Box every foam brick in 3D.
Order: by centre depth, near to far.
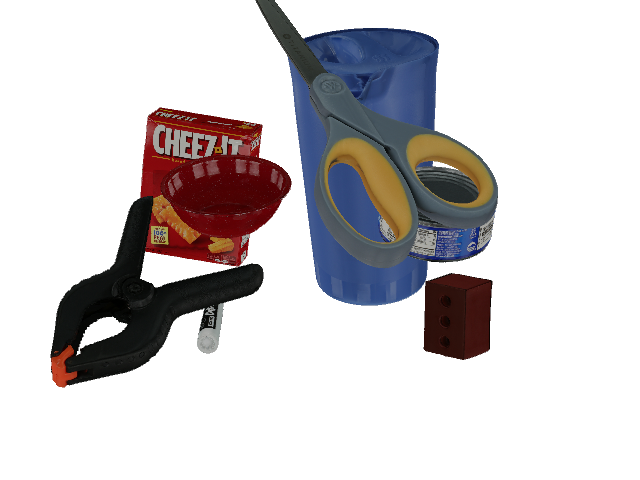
[{"bbox_3d":[0.143,0.078,1.110,0.053,0.078,0.051,10,17,39],"label":"foam brick"}]

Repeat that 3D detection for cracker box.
[{"bbox_3d":[-0.184,-0.078,1.606,0.164,0.214,0.072,10,19,6],"label":"cracker box"}]

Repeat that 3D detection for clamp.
[{"bbox_3d":[-0.138,0.035,0.776,0.120,0.039,0.171,35,50,26],"label":"clamp"}]

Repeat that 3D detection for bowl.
[{"bbox_3d":[-0.117,-0.049,1.326,0.162,0.055,0.162,0,30,0],"label":"bowl"}]

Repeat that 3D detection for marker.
[{"bbox_3d":[-0.100,0.069,0.987,0.020,0.020,0.121,0,20,-1],"label":"marker"}]

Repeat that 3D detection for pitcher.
[{"bbox_3d":[0.045,-0.072,0.993,0.149,0.243,0.145,-21,31,-31],"label":"pitcher"}]

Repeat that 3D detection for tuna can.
[{"bbox_3d":[0.085,-0.020,0.786,0.086,0.034,0.086,2,32,-1],"label":"tuna can"}]

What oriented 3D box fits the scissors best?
[{"bbox_3d":[0.025,-0.068,0.533,0.096,0.202,0.016,-2,-40,-14],"label":"scissors"}]
